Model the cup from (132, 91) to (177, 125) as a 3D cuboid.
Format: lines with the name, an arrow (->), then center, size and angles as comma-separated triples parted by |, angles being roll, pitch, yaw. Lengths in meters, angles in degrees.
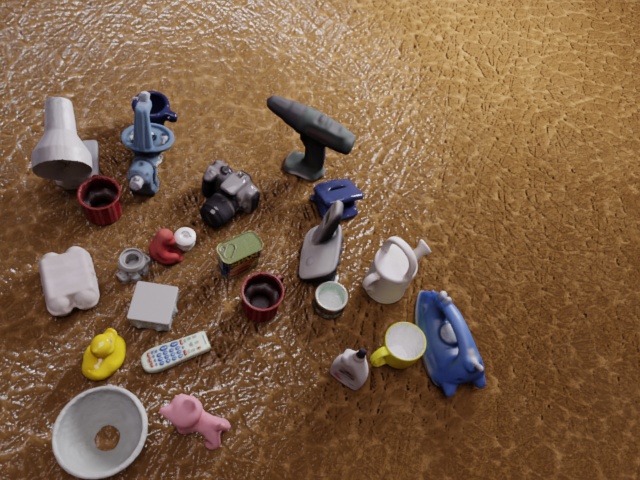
cup -> -0.413, -0.311, 1.456 | 0.117, 0.095, 0.092 | 23, 58, 4

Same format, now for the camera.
camera -> -0.233, -0.108, 1.366 | 0.143, 0.101, 0.137 | 34, 60, 10

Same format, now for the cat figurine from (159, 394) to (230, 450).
cat figurine -> -0.236, 0.338, 1.092 | 0.127, 0.118, 0.067 | 23, 58, 4

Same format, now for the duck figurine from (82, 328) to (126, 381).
duck figurine -> -0.435, 0.224, 1.141 | 0.077, 0.086, 0.105 | 24, 58, 5

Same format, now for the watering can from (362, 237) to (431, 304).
watering can -> 0.172, 0.055, 1.291 | 0.101, 0.194, 0.173 | 34, 60, 10

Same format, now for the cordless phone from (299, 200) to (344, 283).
cordless phone -> 0.012, 0.005, 1.296 | 0.094, 0.185, 0.147 | 9, 59, -5

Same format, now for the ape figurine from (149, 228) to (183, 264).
ape figurine -> -0.345, 0.008, 1.282 | 0.076, 0.092, 0.078 | 4, 59, -8

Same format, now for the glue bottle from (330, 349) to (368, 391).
glue bottle -> 0.069, 0.254, 1.167 | 0.078, 0.173, 0.037 | 30, 59, 8

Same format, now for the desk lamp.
desk lamp -> -0.572, -0.202, 1.292 | 0.118, 0.213, 0.203 | -7, 61, -14

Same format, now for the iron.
iron -> 0.284, 0.201, 1.257 | 0.119, 0.141, 0.258 | -11, 62, -16

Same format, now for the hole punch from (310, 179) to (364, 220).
hole punch -> 0.041, -0.110, 1.425 | 0.109, 0.091, 0.101 | -16, 64, -19

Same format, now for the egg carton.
egg carton -> -0.530, 0.087, 1.214 | 0.107, 0.069, 0.150 | -17, 64, -19

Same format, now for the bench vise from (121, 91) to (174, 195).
bench vise -> -0.397, -0.222, 1.333 | 0.122, 0.220, 0.207 | -9, 62, -15

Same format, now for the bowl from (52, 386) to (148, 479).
bowl -> -0.404, 0.365, 1.070 | 0.167, 0.075, 0.167 | 5, 59, -8

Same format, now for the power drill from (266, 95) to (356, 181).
power drill -> -0.033, -0.246, 1.422 | 0.229, 0.208, 0.076 | 19, 58, 1
